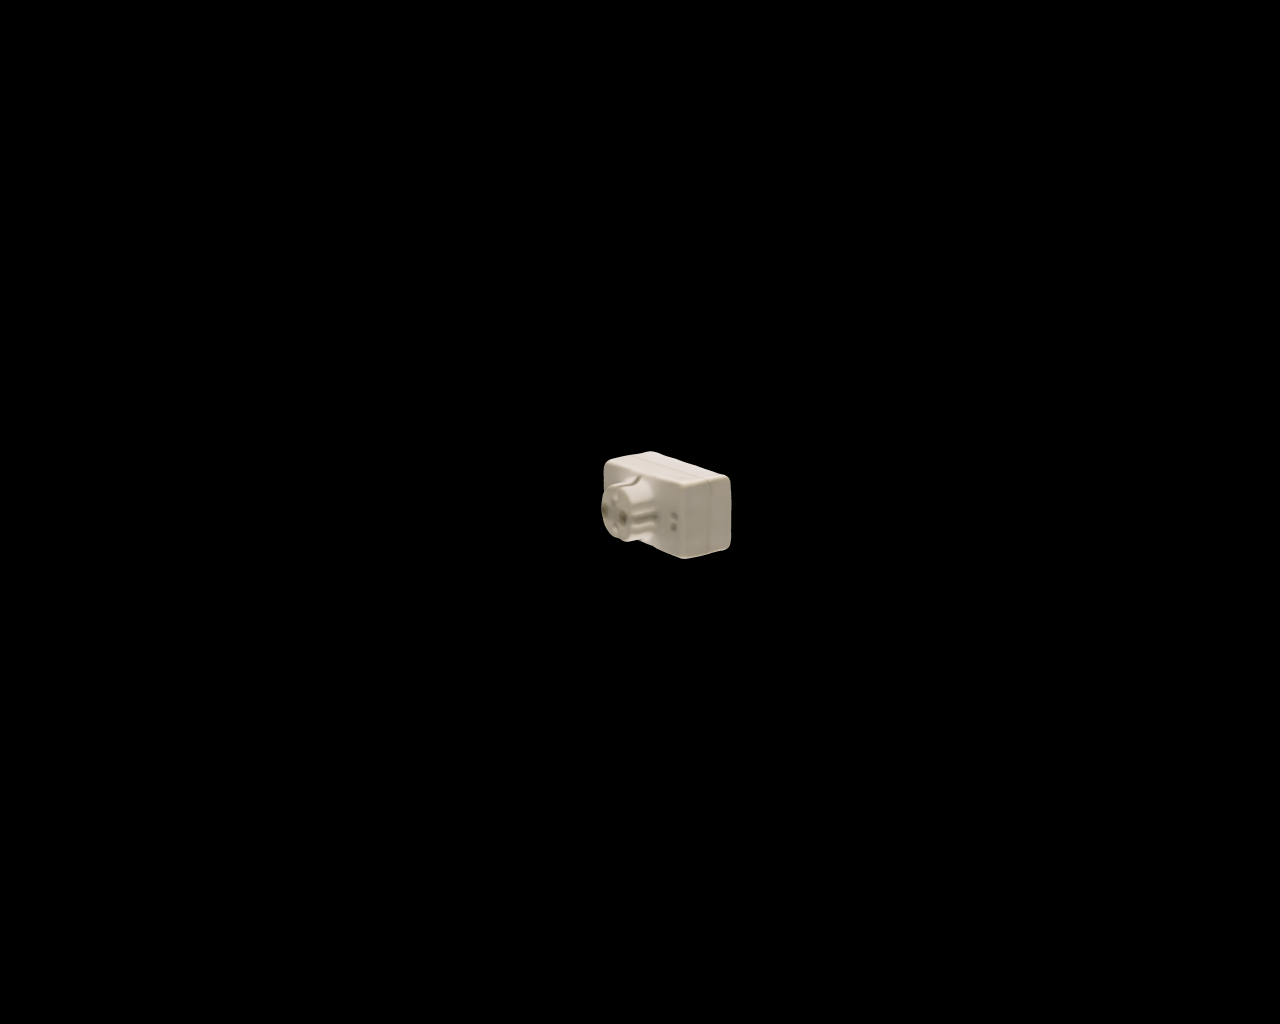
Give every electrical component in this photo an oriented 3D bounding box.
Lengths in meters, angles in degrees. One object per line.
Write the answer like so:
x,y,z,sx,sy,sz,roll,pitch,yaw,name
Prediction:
0.001,-0.003,0.650,0.076,0.047,0.083,-11,19,-34,electrical component
